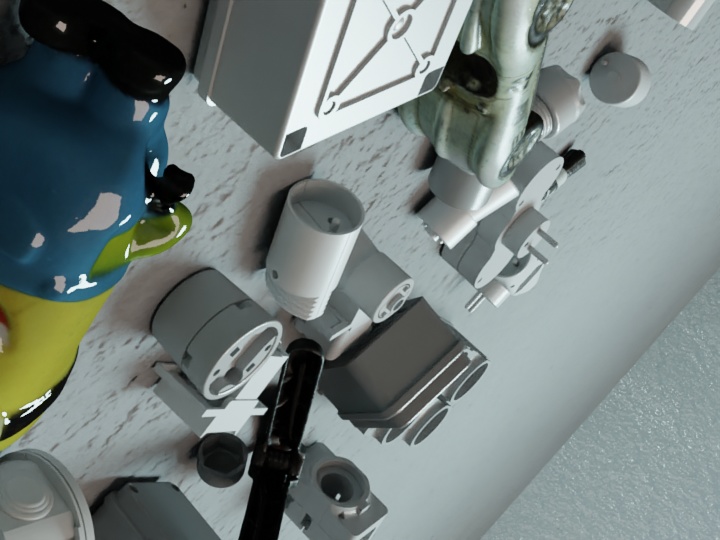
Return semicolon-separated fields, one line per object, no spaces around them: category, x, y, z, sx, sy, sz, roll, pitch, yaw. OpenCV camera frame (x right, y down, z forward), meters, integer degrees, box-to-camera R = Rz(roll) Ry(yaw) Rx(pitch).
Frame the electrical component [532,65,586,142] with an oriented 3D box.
electrical component;0.118;-0.106;0.724;0.062;0.043;0.043;-38;159;-21

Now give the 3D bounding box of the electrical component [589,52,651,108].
electrical component;0.207;-0.147;0.838;0.040;0.040;0.078;-55;160;21

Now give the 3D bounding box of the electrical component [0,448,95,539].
electrical component;-0.170;0.130;0.518;0.051;0.080;0.080;-8;137;-54

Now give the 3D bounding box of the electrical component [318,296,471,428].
electrical component;0.019;0.069;0.767;0.078;0.057;0.113;-41;-174;-19

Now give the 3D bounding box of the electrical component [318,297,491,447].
electrical component;0.048;0.094;0.937;0.105;0.060;0.186;-49;161;4

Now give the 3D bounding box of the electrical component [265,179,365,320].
electrical component;-0.030;-0.007;0.603;0.043;0.043;0.081;-30;154;-41

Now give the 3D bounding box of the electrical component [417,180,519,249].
electrical component;0.072;-0.047;0.749;0.065;0.044;0.044;-43;161;2

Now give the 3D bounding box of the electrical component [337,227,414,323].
electrical component;0.000;0.000;0.646;0.044;0.065;0.044;-41;160;-19

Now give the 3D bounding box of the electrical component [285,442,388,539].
electrical component;-0.026;0.202;0.944;0.050;0.089;0.055;-26;151;-46

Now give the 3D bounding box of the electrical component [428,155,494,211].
electrical component;0.076;-0.081;0.683;0.043;0.043;0.081;-32;155;-38

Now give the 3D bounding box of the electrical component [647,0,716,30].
electrical component;0.250;-0.220;0.781;0.043;0.043;0.081;-13;141;-59

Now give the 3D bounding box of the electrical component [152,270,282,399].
electrical component;-0.077;0.033;0.574;0.055;0.047;0.055;-41;160;-19

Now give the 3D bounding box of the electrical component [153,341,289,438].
electrical component;-0.079;0.061;0.633;0.063;0.042;0.081;-51;161;7

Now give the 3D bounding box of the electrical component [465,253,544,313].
electrical component;0.122;0.007;0.950;0.079;0.043;0.077;-47;161;1

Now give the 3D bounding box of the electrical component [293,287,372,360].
electrical component;-0.010;0.022;0.704;0.081;0.042;0.063;-29;155;-42

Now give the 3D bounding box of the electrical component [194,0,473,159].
electrical component;-0.003;-0.114;0.433;0.109;0.056;0.108;-30;155;-40

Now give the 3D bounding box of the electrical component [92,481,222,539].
electrical component;-0.123;0.194;0.691;0.057;0.113;0.078;-46;161;4

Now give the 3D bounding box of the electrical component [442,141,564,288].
electrical component;0.119;-0.035;0.819;0.052;0.074;0.138;-31;155;-39
